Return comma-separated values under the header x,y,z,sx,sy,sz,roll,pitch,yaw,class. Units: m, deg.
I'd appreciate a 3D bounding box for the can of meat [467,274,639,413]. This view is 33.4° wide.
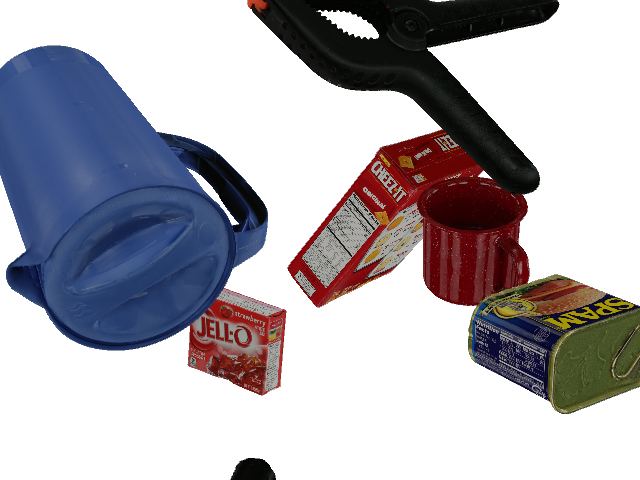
x,y,z,sx,sy,sz,roll,pitch,yaw,class
0.162,0.065,0.711,0.101,0.057,0.084,-13,22,-31,can of meat

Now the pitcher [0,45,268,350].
x,y,z,sx,sy,sz,roll,pitch,yaw,class
-0.157,-0.045,0.780,0.149,0.145,0.243,39,9,-45,pitcher

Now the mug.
x,y,z,sx,sy,sz,roll,pitch,yaw,class
0.137,0.008,0.916,0.093,0.081,0.117,-22,38,-27,mug

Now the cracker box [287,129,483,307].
x,y,z,sx,sy,sz,roll,pitch,yaw,class
0.076,-0.030,1.247,0.163,0.072,0.214,-22,-24,-49,cracker box

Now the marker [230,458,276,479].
x,y,z,sx,sy,sz,roll,pitch,yaw,class
-0.043,0.124,0.420,0.020,0.020,0.121,0,24,18,marker

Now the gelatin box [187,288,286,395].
x,y,z,sx,sy,sz,roll,pitch,yaw,class
-0.074,0.085,0.930,0.089,0.073,0.030,17,21,32,gelatin box

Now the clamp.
x,y,z,sx,sy,sz,roll,pitch,yaw,class
0.056,-0.116,0.674,0.209,0.164,0.036,12,-32,-11,clamp
